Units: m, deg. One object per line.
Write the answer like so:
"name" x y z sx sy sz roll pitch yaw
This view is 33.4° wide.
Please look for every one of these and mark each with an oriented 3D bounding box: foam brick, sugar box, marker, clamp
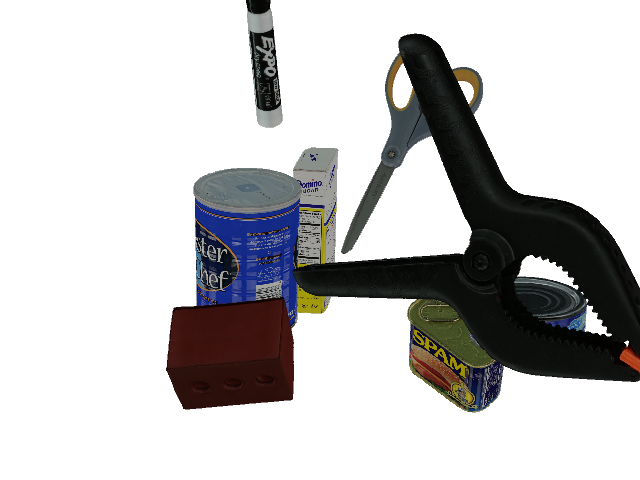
"foam brick" -0.059 0.077 0.719 0.078 0.051 0.053 -6 -42 6
"sugar box" -0.007 -0.012 1.242 0.048 0.176 0.093 2 21 8
"marker" -0.039 -0.131 0.734 0.020 0.121 0.020 -2 42 2
"clamp" 0.091 -0.002 0.561 0.210 0.165 0.036 29 25 25

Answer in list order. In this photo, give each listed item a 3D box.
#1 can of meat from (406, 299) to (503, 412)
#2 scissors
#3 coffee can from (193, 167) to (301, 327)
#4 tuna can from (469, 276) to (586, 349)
"can of meat" 0.133 0.109 1.045 0.057 0.084 0.102 -36 55 -27
"scissors" 0.084 -0.078 0.933 0.096 0.202 0.016 9 -11 17
"coffee can" -0.071 0.012 1.038 0.103 0.140 0.103 1 24 -1
"tuna can" 0.154 0.057 0.794 0.086 0.034 0.086 -1 19 0
